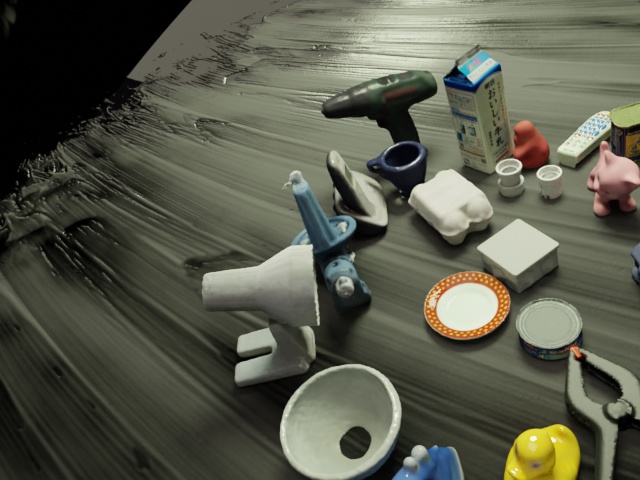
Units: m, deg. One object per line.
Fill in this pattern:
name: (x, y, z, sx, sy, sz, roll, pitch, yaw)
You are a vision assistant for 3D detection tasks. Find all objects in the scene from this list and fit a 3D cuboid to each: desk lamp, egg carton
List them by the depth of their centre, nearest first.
desk lamp: (-0.074, 0.114, 0.871, 0.203, 0.214, 0.118, -17, 41, 11)
egg carton: (0.231, -0.061, 1.016, 0.107, 0.070, 0.150, -31, 40, -6)

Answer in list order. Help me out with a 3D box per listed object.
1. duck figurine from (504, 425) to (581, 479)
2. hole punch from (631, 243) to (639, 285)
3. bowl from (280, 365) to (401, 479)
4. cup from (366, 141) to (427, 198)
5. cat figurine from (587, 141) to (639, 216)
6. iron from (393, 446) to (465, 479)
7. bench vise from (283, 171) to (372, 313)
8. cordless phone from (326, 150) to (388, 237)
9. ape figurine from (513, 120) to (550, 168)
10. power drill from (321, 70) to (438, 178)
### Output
duck figurine: (0.252, 0.247, 0.657, 0.105, 0.086, 0.077, -40, 42, -16)
hole punch: (0.482, 0.034, 0.766, 0.101, 0.091, 0.108, -21, 40, 6)
bowl: (0.035, 0.256, 0.768, 0.167, 0.075, 0.167, -14, 41, 13)
cup: (0.155, -0.127, 1.107, 0.117, 0.095, 0.091, -7, 43, 20)
cat figurine: (0.463, -0.104, 0.905, 0.067, 0.118, 0.128, -9, 42, 18)
iron: (0.089, 0.315, 0.624, 0.118, 0.142, 0.259, 7, 50, 33)
bench vise: (0.018, -0.003, 0.946, 0.121, 0.220, 0.206, -36, 41, -12)
cordless phone: (0.059, -0.108, 1.066, 0.094, 0.185, 0.147, -17, 41, 11)
ape figurine: (0.379, -0.180, 1.051, 0.078, 0.092, 0.075, -44, 43, -21)
power drill: (0.134, -0.232, 1.143, 0.229, 0.209, 0.075, -28, 40, -3)
